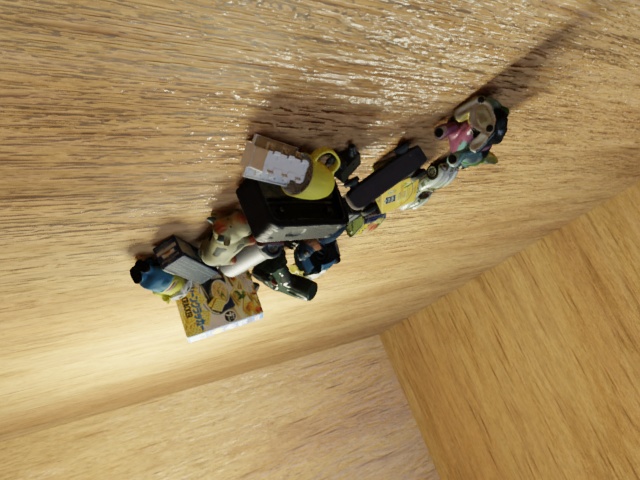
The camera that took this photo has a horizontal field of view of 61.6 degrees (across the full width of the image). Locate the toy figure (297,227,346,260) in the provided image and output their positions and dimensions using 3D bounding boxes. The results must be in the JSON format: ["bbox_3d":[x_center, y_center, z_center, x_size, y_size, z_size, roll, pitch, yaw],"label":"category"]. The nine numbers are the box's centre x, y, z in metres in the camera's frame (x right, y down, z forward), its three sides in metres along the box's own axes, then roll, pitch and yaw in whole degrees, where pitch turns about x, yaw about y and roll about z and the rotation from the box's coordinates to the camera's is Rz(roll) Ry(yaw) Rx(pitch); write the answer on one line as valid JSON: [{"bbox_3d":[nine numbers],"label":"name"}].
[{"bbox_3d":[-0.002,-0.003,1.443,0.154,0.058,0.064,-35,154,-13],"label":"toy figure"}]

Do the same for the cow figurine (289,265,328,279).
[{"bbox_3d":[-0.047,0.104,1.721,0.167,0.068,0.098,-31,165,27],"label":"cow figurine"}]

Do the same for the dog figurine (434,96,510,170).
[{"bbox_3d":[0.362,-0.229,1.211,0.191,0.108,0.219,-39,160,33],"label":"dog figurine"}]

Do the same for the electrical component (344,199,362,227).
[{"bbox_3d":[0.076,-0.080,1.381,0.119,0.048,0.075,-35,158,36],"label":"electrical component"}]

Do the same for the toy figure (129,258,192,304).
[{"bbox_3d":[-0.376,0.087,1.280,0.082,0.089,0.180,-27,152,14],"label":"toy figure"}]

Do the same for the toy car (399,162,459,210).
[{"bbox_3d":[0.286,-0.142,1.428,0.073,0.056,0.201,-7,156,-39],"label":"toy car"}]

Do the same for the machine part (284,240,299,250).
[{"bbox_3d":[-0.041,-0.020,1.372,0.084,0.039,0.139,-36,-177,45],"label":"machine part"}]

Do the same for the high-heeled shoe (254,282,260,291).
[{"bbox_3d":[-0.245,0.192,1.718,0.249,0.086,0.145,-28,164,30],"label":"high-heeled shoe"}]

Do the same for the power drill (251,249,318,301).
[{"bbox_3d":[-0.128,0.087,1.470,0.086,0.232,0.207,-57,151,-23],"label":"power drill"}]

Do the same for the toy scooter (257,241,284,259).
[{"bbox_3d":[-0.075,-0.052,1.213,0.184,0.135,0.075,-31,-153,-32],"label":"toy scooter"}]

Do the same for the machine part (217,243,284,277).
[{"bbox_3d":[-0.173,0.027,1.325,0.243,0.079,0.079,-28,161,33],"label":"machine part"}]

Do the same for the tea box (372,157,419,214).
[{"bbox_3d":[0.183,-0.136,1.313,0.098,0.068,0.169,-23,162,0],"label":"tea box"}]

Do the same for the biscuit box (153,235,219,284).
[{"bbox_3d":[-0.313,0.052,1.272,0.063,0.059,0.202,-34,160,2],"label":"biscuit box"}]

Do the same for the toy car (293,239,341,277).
[{"bbox_3d":[-0.021,0.041,1.538,0.161,0.109,0.103,-19,-176,-44],"label":"toy car"}]

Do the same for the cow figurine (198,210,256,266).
[{"bbox_3d":[-0.214,-0.006,1.211,0.127,0.085,0.195,-13,161,-44],"label":"cow figurine"}]

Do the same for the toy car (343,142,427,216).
[{"bbox_3d":[0.146,-0.138,1.198,0.202,0.089,0.053,-36,-172,-2],"label":"toy car"}]

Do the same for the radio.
[{"bbox_3d":[-0.051,-0.071,1.130,0.229,0.131,0.073,-4,156,-42],"label":"radio"}]

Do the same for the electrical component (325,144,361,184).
[{"bbox_3d":[0.046,-0.160,1.139,0.078,0.045,0.102,-51,163,-3],"label":"electrical component"}]
